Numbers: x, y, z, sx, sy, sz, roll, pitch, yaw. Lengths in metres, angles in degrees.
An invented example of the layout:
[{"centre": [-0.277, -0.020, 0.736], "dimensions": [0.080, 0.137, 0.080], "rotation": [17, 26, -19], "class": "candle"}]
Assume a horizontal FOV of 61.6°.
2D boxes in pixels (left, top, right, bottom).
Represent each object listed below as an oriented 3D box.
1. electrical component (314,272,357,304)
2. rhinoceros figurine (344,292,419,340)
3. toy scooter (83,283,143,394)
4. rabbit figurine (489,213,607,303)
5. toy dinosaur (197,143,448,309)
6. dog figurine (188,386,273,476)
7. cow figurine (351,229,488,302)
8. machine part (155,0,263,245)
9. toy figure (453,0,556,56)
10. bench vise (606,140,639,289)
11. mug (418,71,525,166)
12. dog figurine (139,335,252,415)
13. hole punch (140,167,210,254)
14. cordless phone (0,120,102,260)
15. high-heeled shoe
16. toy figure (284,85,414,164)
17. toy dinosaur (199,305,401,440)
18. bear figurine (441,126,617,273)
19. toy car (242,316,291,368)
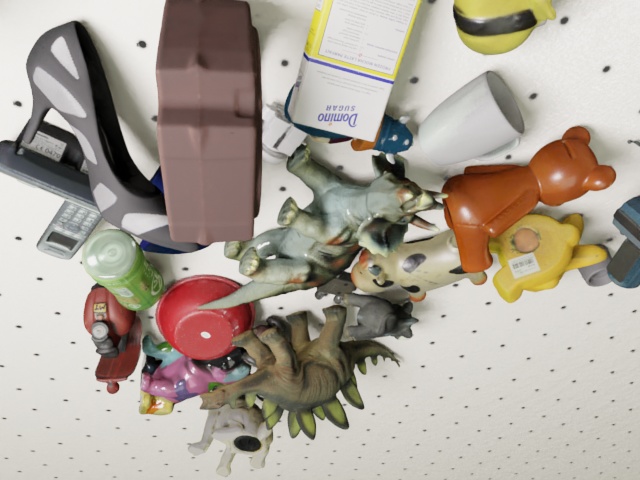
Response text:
[{"centre": [0.030, 0.070, 0.873], "dimensions": [0.063, 0.021, 0.094], "rotation": [14, 134, -21], "class": "electrical component"}, {"centre": [0.103, 0.125, 0.874], "dimensions": [0.112, 0.073, 0.190], "rotation": [-7, 166, 18], "class": "rhinoceros figurine"}, {"centre": [-0.328, 0.160, 0.852], "dimensions": [0.075, 0.135, 0.183], "rotation": [-1, 137, -2], "class": "toy scooter"}, {"centre": [0.329, 0.022, 0.807], "dimensions": [0.162, 0.122, 0.173], "rotation": [-29, 148, 11], "class": "rabbit figurine"}, {"centre": [-0.004, 0.005, 0.736], "dimensions": [0.192, 0.131, 0.405], "rotation": [21, 138, -26], "class": "toy dinosaur"}, {"centre": [-0.144, 0.315, 1.008], "dimensions": [0.172, 0.191, 0.121], "rotation": [-18, 121, 19], "class": "dog figurine"}, {"centre": [0.140, 0.035, 0.801], "dimensions": [0.195, 0.085, 0.127], "rotation": [-16, 143, 15], "class": "cow figurine"}, {"centre": [-0.103, -0.112, 0.522], "dimensions": [0.087, 0.201, 0.200], "rotation": [0, 137, -9], "class": "machine part"}, {"centre": [0.153, -0.253, 0.485], "dimensions": [0.089, 0.082, 0.180], "rotation": [-13, 143, 24], "class": "toy figure"}, {"centre": [0.505, -0.034, 0.746], "dimensions": [0.241, 0.129, 0.223], "rotation": [-19, 131, -16], "class": "bench vise"}, {"centre": [0.177, -0.130, 0.632], "dimensions": [0.107, 0.081, 0.109], "rotation": [-25, 142, 36], "class": "mug"}, {"centre": [-0.217, 0.249, 0.986], "dimensions": [0.219, 0.108, 0.191], "rotation": [5, 136, -15], "class": "dog figurine"}, {"centre": [-0.164, -0.034, 0.691], "dimensions": [0.115, 0.092, 0.142], "rotation": [21, 128, -32], "class": "hole punch"}, {"centre": [-0.340, -0.046, 0.663], "dimensions": [0.146, 0.089, 0.184], "rotation": [25, 134, -30], "class": "cordless phone"}, {"centre": [-0.202, -0.104, 0.567], "dimensions": [0.248, 0.086, 0.145], "rotation": [36, 108, -10], "class": "high-heeled shoe"}, {"centre": [0.037, -0.137, 0.617], "dimensions": [0.154, 0.058, 0.064], "rotation": [15, 133, -23], "class": "toy figure"}, {"centre": [-0.001, 0.213, 0.897], "dimensions": [0.105, 0.198, 0.471], "rotation": [-10, 179, 42], "class": "toy dinosaur"}, {"centre": [0.260, -0.056, 0.691], "dimensions": [0.196, 0.120, 0.131], "rotation": [-18, 140, 6], "class": "bear figurine"}, {"centre": [-0.065, 0.213, 0.978], "dimensions": [0.053, 0.089, 0.202], "rotation": [15, 158, 41], "class": "toy car"}]
